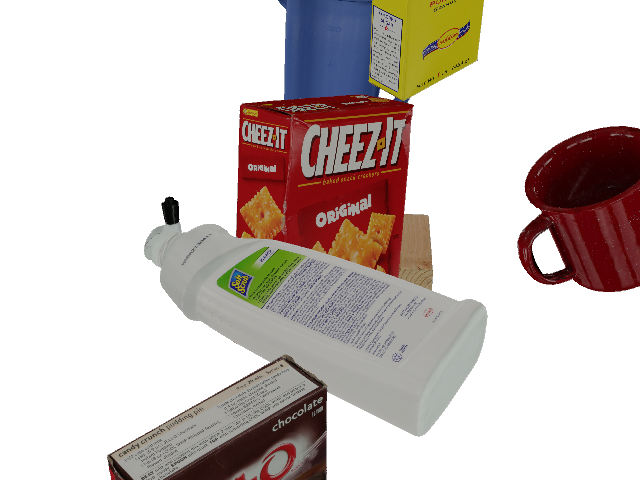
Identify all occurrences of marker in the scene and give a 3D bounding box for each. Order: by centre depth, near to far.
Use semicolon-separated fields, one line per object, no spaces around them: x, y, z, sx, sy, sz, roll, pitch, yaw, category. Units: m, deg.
-0.160;0.009;1.180;0.020;0.121;0.020;-4;23;1;marker

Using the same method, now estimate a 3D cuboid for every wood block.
0.117;0.038;1.586;0.091;0.090;0.206;4;24;2;wood block

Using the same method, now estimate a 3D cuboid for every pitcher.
0.025;-0.195;1.311;0.144;0.243;0.149;-9;29;-27;pitcher

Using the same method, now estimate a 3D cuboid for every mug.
0.188;-0.012;0.734;0.117;0.081;0.093;-35;31;-8;mug

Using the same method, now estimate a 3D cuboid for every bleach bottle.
-0.015;0.043;0.765;0.251;0.068;0.102;24;48;23;bleach bottle

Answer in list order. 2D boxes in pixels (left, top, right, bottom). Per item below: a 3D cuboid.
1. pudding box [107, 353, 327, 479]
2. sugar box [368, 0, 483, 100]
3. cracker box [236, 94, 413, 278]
-0.048;0.122;0.541;0.113;0.090;0.039;-29;46;-33;pudding box
0.084;-0.202;0.803;0.093;0.176;0.048;-32;53;-31;sugar box
0.004;-0.017;0.954;0.072;0.214;0.163;17;20;40;cracker box
